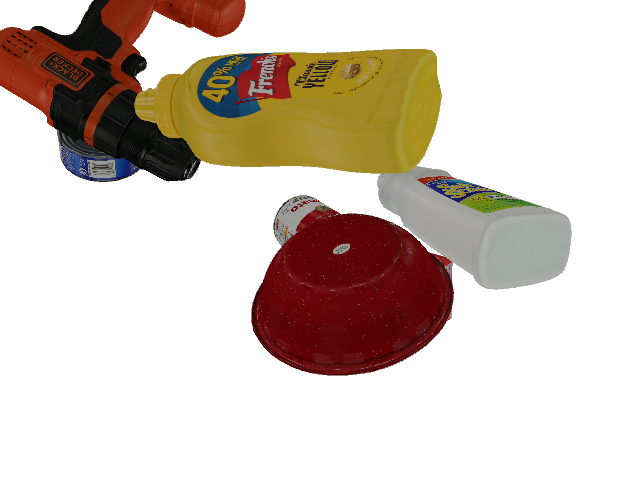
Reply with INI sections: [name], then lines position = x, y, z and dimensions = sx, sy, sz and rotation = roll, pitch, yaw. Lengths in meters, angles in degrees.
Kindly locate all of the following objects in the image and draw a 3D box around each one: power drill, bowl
[power drill]
position = -0.137, -0.146, 0.834
dimensions = 0.184, 0.187, 0.057
rotation = 32, -35, 5
[bowl]
position = 0.021, 0.028, 0.827
dimensions = 0.162, 0.055, 0.162
rotation = -7, 38, 6

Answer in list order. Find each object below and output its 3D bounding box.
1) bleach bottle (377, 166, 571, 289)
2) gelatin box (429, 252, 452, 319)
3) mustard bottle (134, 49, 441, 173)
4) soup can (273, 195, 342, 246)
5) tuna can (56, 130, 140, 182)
[bleach bottle]
position = 0.122, -0.026, 1.018
dimensions = 0.102, 0.068, 0.251
rotation = -6, 19, -27
[gelatin box]
position = 0.130, 0.057, 1.359
dimensions = 0.073, 0.089, 0.030
rotation = 18, 34, 35
[mustard bottle]
position = -0.028, -0.082, 0.661
dimensions = 0.192, 0.058, 0.096
rotation = 3, 40, 21
[soup can]
position = 0.000, -0.004, 1.171
dimensions = 0.068, 0.068, 0.102
rotation = 0, 19, -30
[tuna can]
position = -0.207, -0.095, 1.022
dimensions = 0.086, 0.034, 0.086
rotation = 3, 43, -3
